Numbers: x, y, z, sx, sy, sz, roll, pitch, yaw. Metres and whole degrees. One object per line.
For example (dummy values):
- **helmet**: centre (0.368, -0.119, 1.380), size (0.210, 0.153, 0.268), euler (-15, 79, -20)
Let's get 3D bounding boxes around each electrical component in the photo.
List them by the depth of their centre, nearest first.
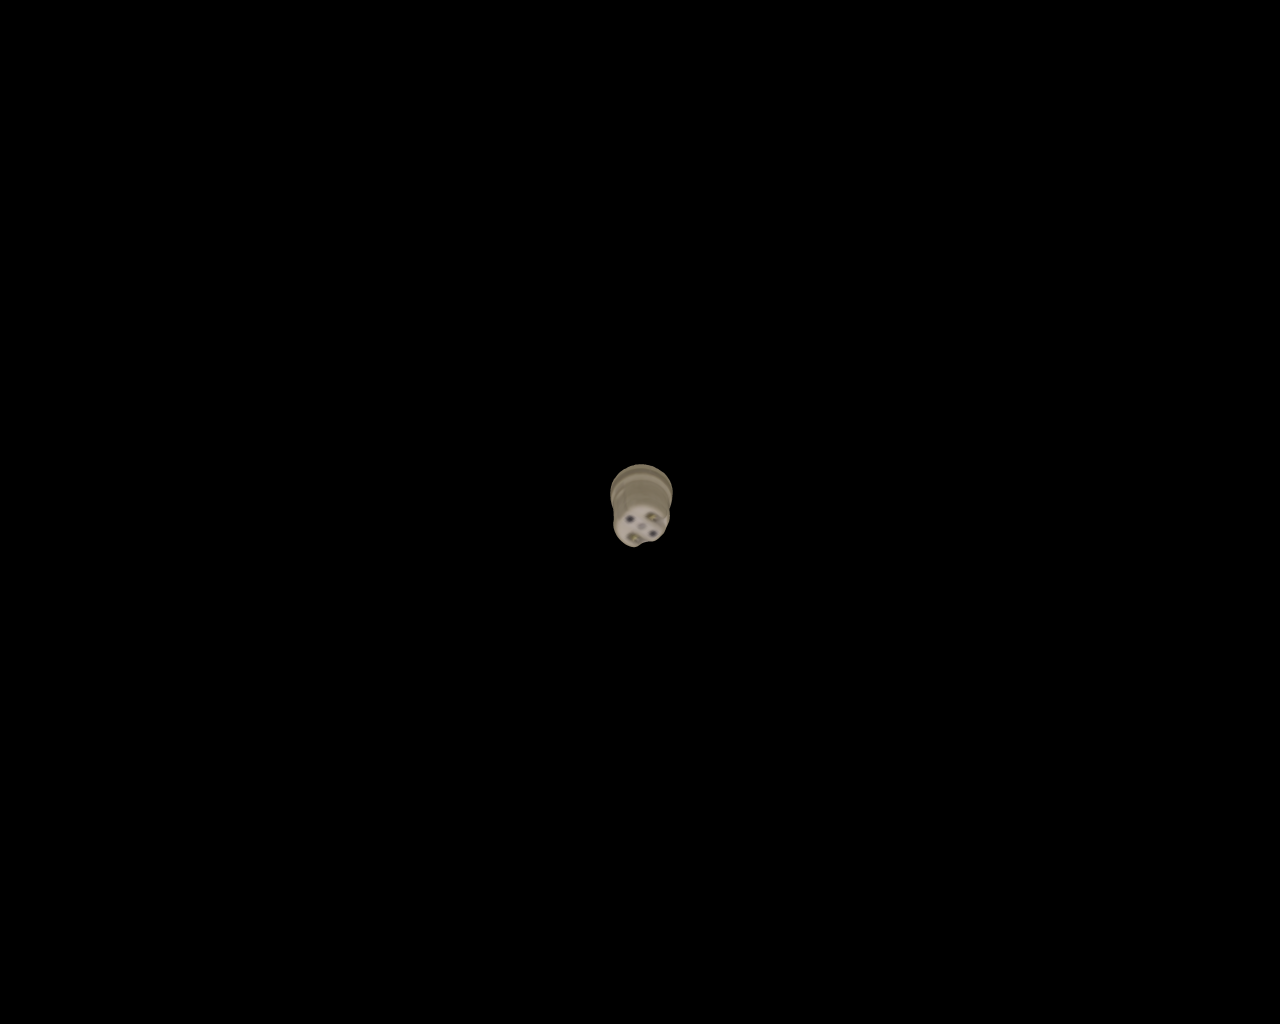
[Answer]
- **electrical component**: centre (0.001, -0.003, 0.650), size (0.040, 0.040, 0.046), euler (0, 30, 0)
